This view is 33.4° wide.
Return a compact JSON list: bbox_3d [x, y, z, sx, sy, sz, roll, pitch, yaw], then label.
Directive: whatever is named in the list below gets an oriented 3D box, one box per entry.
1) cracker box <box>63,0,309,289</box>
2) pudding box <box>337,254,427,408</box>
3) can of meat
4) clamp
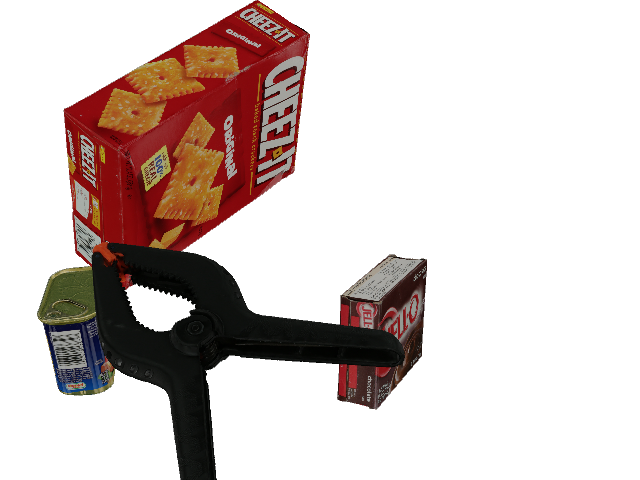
[{"bbox_3d":[-0.106,-0.079,0.886,0.072,0.164,0.213,36,52,23],"label":"cracker box"},{"bbox_3d":[0.050,0.070,0.854,0.039,0.090,0.113,9,20,20],"label":"pudding box"},{"bbox_3d":[-0.222,0.084,0.995,0.057,0.084,0.102,-6,25,-2],"label":"can of meat"},{"bbox_3d":[-0.063,0.061,0.663,0.164,0.036,0.210,-33,56,-20],"label":"clamp"}]
